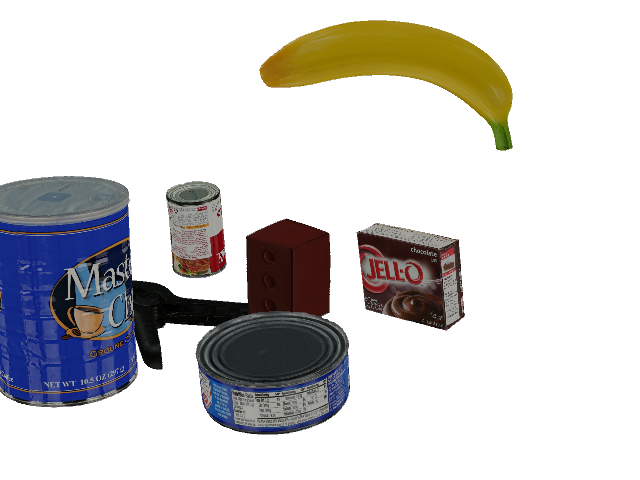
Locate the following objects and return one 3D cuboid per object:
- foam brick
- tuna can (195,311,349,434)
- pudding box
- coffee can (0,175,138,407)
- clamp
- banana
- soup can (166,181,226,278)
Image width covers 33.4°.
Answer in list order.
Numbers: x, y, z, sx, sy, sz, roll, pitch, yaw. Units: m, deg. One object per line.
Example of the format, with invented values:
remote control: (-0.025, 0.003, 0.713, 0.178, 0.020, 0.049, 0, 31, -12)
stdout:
foam brick: (-0.027, 0.029, 0.915, 0.053, 0.078, 0.051, 16, 26, 39)
tuna can: (-0.026, 0.073, 0.602, 0.086, 0.034, 0.086, -3, 23, 1)
pudding box: (0.093, 0.035, 1.105, 0.114, 0.090, 0.039, 11, 28, 41)
coffee can: (-0.186, 0.034, 0.767, 0.103, 0.140, 0.103, 0, 18, 0)
clamp: (-0.179, 0.077, 1.102, 0.210, 0.036, 0.164, 14, 20, 30)
banana: (0.058, -0.118, 0.743, 0.197, 0.069, 0.037, 13, -1, -17)
soup can: (-0.154, -0.014, 1.318, 0.068, 0.102, 0.068, -2, 26, 1)
